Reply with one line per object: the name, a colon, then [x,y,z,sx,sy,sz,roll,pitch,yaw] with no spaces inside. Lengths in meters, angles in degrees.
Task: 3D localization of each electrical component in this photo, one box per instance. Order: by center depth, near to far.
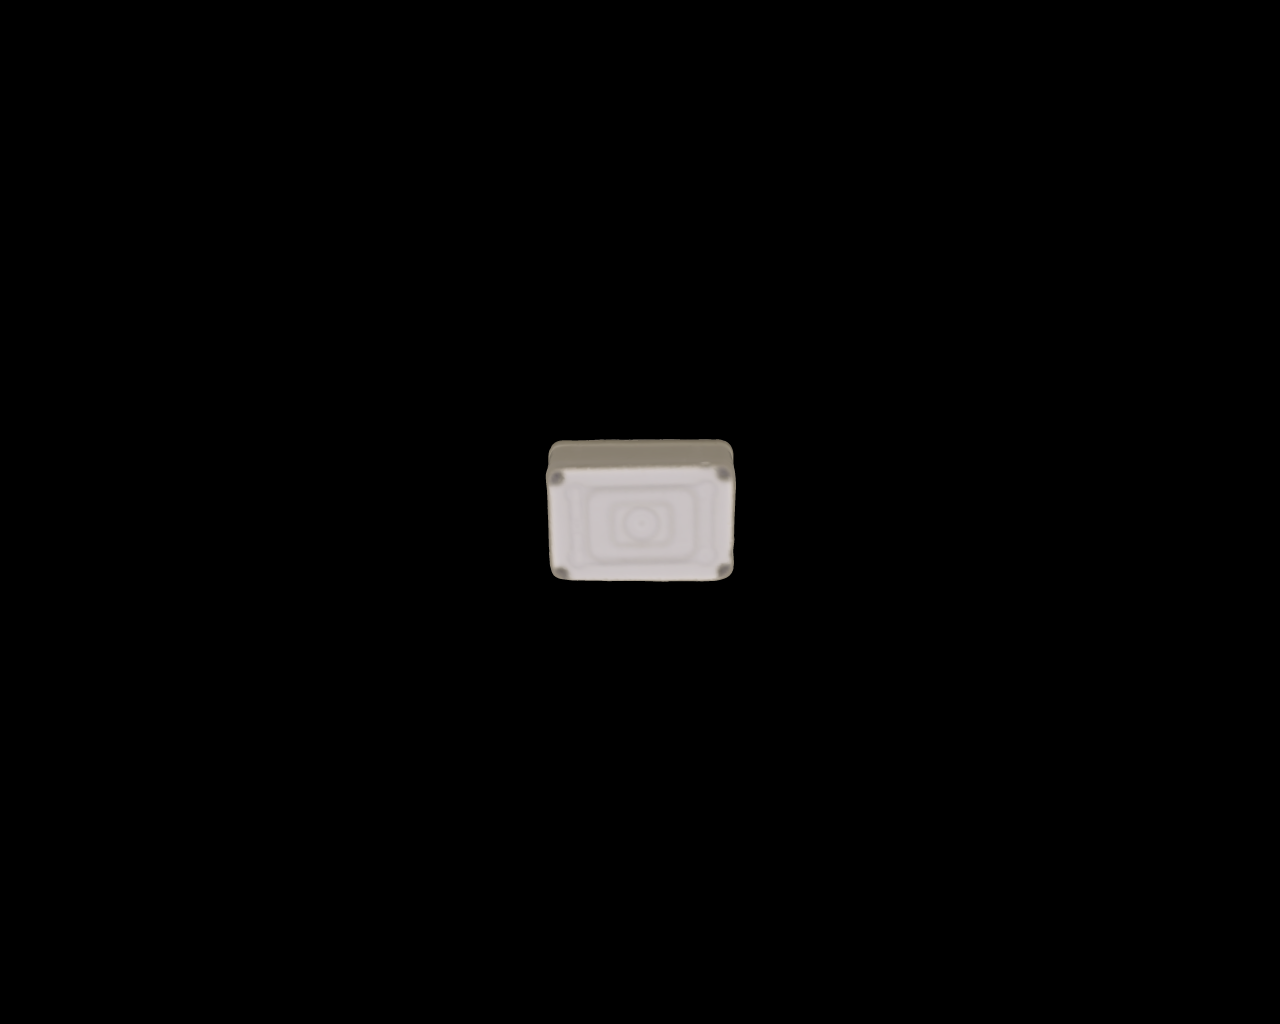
electrical component: [0.001,-0.003,0.650,0.113,0.078,0.057,0,21,0]
